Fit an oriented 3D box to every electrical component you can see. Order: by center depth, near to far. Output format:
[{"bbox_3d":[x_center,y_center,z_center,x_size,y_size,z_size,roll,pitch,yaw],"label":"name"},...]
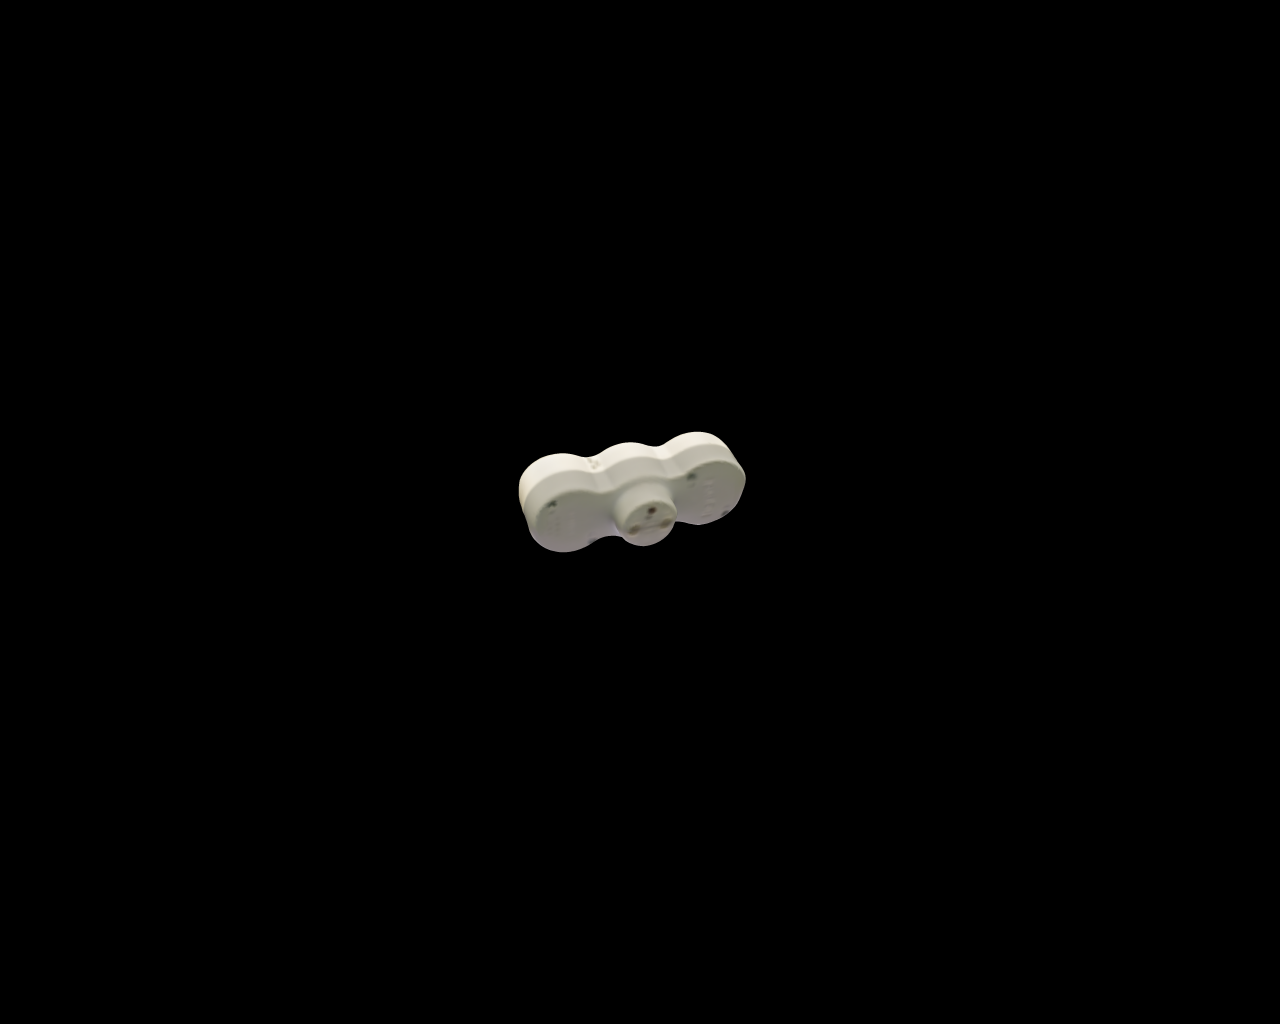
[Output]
[{"bbox_3d":[0.001,-0.003,0.650,0.138,0.052,0.074,-11,39,-13],"label":"electrical component"}]
